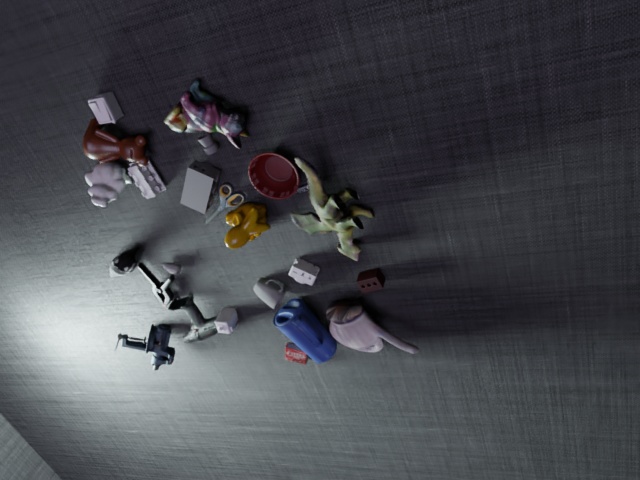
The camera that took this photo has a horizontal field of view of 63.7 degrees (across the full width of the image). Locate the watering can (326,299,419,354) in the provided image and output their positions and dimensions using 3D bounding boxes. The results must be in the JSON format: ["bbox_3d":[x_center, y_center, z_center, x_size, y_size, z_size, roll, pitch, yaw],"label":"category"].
[{"bbox_3d":[0.157,0.306,1.772,0.346,0.106,0.221,-6,126,43],"label":"watering can"}]

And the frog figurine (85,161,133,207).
[{"bbox_3d":[-0.707,-0.187,1.686,0.137,0.163,0.120,20,127,3],"label":"frog figurine"}]

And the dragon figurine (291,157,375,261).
[{"bbox_3d":[0.005,-0.078,1.558,0.240,0.125,0.406,-26,121,41],"label":"dragon figurine"}]
